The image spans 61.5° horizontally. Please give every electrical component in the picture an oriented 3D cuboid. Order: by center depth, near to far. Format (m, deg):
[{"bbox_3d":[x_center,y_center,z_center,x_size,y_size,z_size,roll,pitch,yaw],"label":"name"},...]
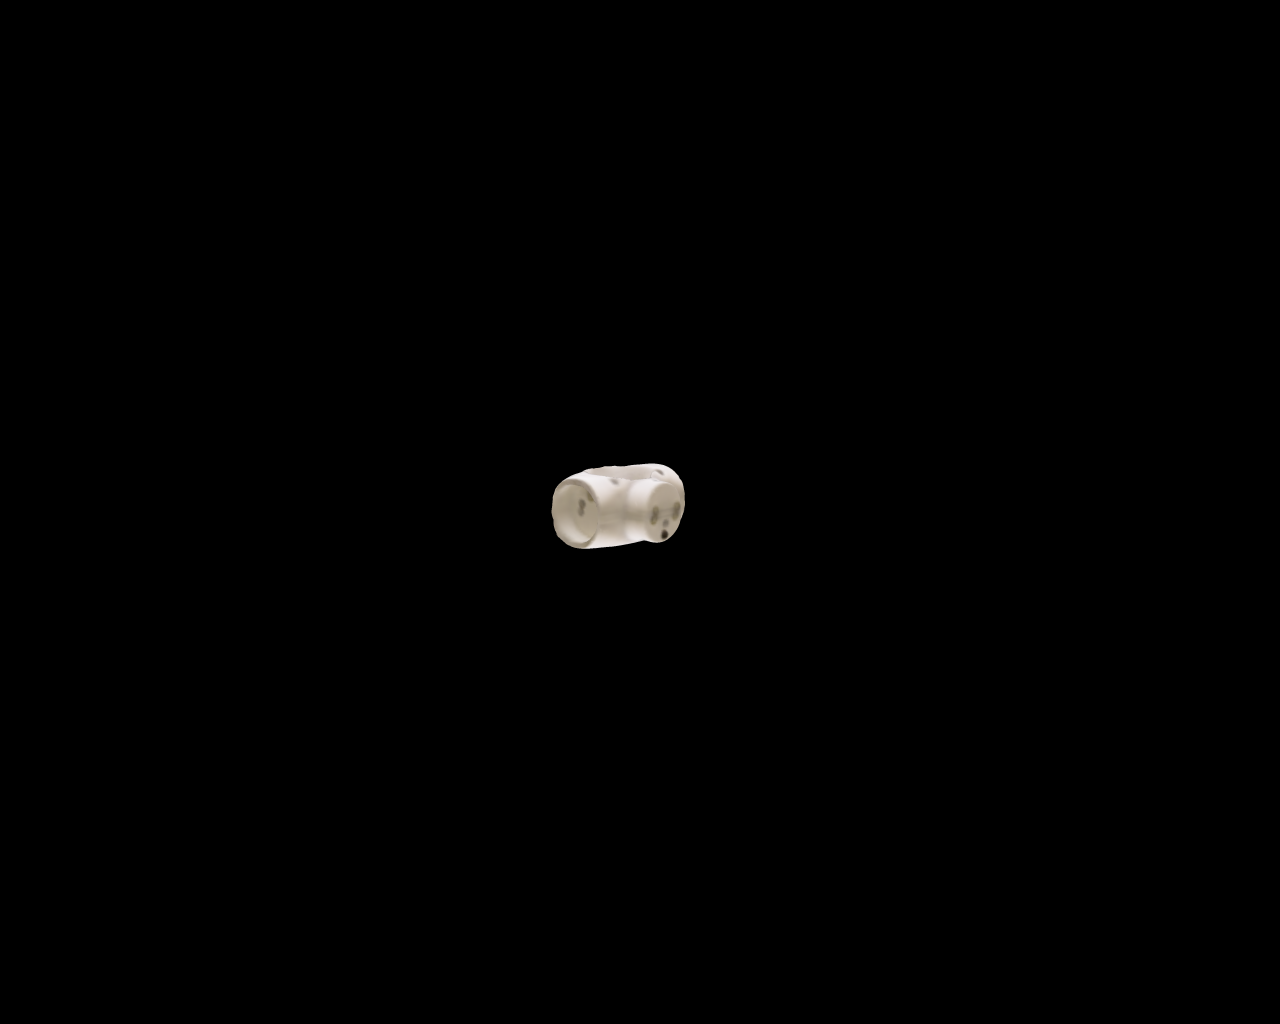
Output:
[{"bbox_3d":[0.001,-0.003,0.650,0.079,0.044,0.077,10,15,42],"label":"electrical component"}]
